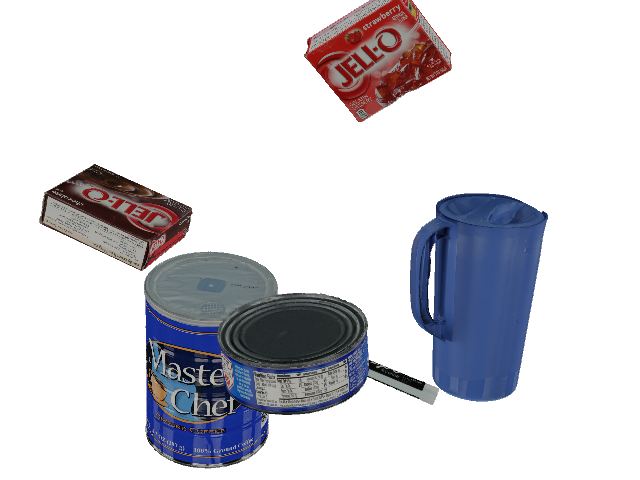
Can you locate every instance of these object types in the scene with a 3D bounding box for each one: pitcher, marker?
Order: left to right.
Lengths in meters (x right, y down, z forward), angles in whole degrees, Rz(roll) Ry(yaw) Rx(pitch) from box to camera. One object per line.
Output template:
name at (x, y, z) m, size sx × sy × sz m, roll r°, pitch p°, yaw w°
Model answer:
marker at (0.065, 0.140, 1.116) m, size 0.121 × 0.020 × 0.020 m, roll 22°, pitch 4°, yaw 10°
pitcher at (0.190, 0.071, 1.311) m, size 0.149 × 0.243 × 0.144 m, roll 8°, pitch 20°, yaw 14°

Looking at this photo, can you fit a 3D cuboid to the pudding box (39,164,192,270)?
pudding box at (-0.189, -0.023, 0.995) m, size 0.113 × 0.039 × 0.090 m, roll 22°, pitch 26°, yaw 11°

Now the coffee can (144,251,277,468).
coffee can at (-0.089, 0.094, 0.852) m, size 0.103 × 0.140 × 0.103 m, roll 3°, pitch 28°, yaw -2°

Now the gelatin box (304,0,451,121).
gelatin box at (0.044, -0.141, 0.814) m, size 0.089 × 0.073 × 0.030 m, roll -27°, pitch 31°, yaw 26°

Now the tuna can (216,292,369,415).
tuna can at (-0.015, 0.064, 0.610) m, size 0.086 × 0.034 × 0.086 m, roll -4°, pitch 24°, yaw 1°
